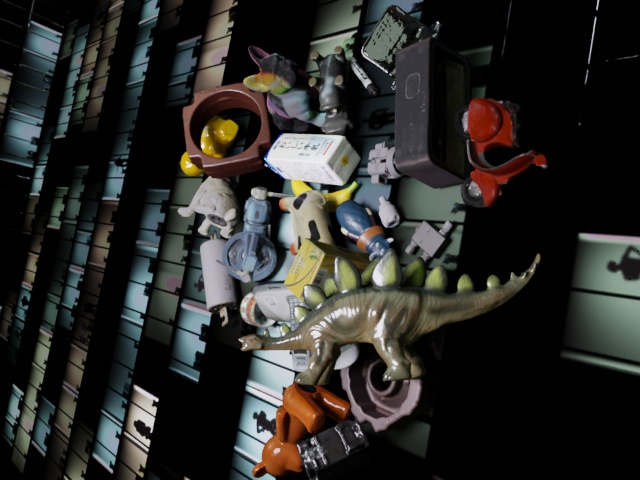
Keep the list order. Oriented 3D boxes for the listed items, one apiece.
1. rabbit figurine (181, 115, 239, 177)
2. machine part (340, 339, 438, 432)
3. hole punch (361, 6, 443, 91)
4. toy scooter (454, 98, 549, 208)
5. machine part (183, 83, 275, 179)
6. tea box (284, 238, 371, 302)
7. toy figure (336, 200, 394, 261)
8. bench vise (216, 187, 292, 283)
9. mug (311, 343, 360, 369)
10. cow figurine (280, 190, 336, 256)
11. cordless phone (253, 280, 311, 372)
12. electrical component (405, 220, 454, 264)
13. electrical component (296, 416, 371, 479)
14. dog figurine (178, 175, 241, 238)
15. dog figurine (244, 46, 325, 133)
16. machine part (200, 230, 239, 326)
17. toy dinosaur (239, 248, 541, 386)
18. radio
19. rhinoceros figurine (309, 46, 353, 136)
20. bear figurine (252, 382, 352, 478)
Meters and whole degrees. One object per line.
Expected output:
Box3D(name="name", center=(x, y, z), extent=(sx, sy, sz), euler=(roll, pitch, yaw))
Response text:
Box3D(name="rabbit figurine", center=(-0.304, -0.234, 1.382), extent=(0.173, 0.122, 0.162), euler=(-64, 11, -24))
Box3D(name="machine part", center=(0.115, 0.234, 0.922), extent=(0.179, 0.056, 0.179), euler=(-14, 70, 43))
Box3D(name="hole punch", center=(0.158, -0.364, 1.022), extent=(0.116, 0.092, 0.142), euler=(40, 108, 11))
Box3D(name="toy scooter", center=(0.284, -0.145, 0.837), extent=(0.135, 0.075, 0.184), euler=(-11, 75, 43))
Box3D(name="machine part", center=(-0.212, -0.255, 1.268), extent=(0.202, 0.087, 0.201), euler=(-12, 74, 4))
Box3D(name="tea box", center=(0.032, 0.066, 0.963), extent=(0.068, 0.169, 0.098), euler=(37, 105, 46))
Box3D(name="toy figure", center=(0.088, -0.015, 1.010), extent=(0.064, 0.058, 0.155), euler=(-56, 52, 24))
Box3D(name="bench vise", center=(-0.142, 0.008, 1.156), extent=(0.241, 0.129, 0.223), euler=(-94, 27, -67))
Box3D(name="mug", center=(0.014, 0.160, 0.948), extent=(0.107, 0.109, 0.080), euler=(-88, 19, -63))
Box3D(name="cow figurine", center=(-0.002, -0.003, 1.064), extent=(0.127, 0.085, 0.194), euler=(-9, 94, 53))
Box3D(name="cordless phone", center=(-0.062, 0.173, 1.091), extent=(0.147, 0.088, 0.184), euler=(-7, 81, 34))
Box3D(name="electrical component", center=(0.190, -0.002, 0.930), extent=(0.094, 0.021, 0.063), euler=(-57, 47, 19))
Box3D(name="electrical component", center=(0.027, 0.369, 0.920), extent=(0.115, 0.134, 0.058), euler=(-21, 52, -9))
Box3D(name="dog figurine", center=(-0.226, -0.115, 1.295), extent=(0.173, 0.121, 0.190), euler=(9, 58, 31))
Box3D(name="dog figurine", center=(-0.088, -0.320, 1.147), extent=(0.192, 0.219, 0.108), euler=(-1, 76, 44))
Box3D(name="machine part", center=(-0.243, 0.087, 1.296), extent=(0.079, 0.079, 0.243), euler=(-32, 58, 35))
Box3D(name="toy dinosaur", center=(0.103, 0.116, 0.822), extent=(0.472, 0.105, 0.198), euler=(-7, 78, 7))
Box3D(name="radio", center=(0.191, -0.212, 0.904), extent=(0.073, 0.131, 0.229), euler=(-11, 72, 45))
Box3D(name="rhinoceros figurine", center=(0.025, -0.304, 1.107), extent=(0.073, 0.112, 0.190), euler=(-7, 70, 13))
Box3D(name="bear figurine", center=(-0.040, 0.369, 0.998), extent=(0.132, 0.120, 0.195), euler=(23, 98, 42))
